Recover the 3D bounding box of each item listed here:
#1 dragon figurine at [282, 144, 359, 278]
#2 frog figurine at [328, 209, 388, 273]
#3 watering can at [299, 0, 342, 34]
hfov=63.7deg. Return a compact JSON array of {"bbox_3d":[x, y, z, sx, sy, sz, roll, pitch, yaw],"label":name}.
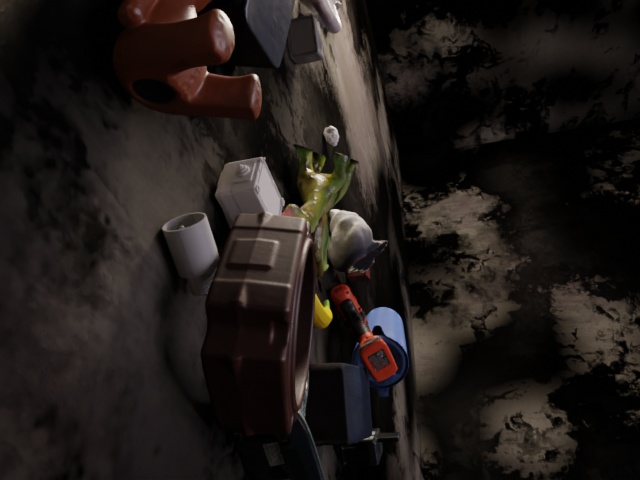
[{"bbox_3d":[0.003,-0.050,0.994,0.410,0.122,0.243,4,96,-74],"label":"dragon figurine"},{"bbox_3d":[0.056,-0.010,1.147,0.162,0.124,0.134,53,-24,26],"label":"frog figurine"},{"bbox_3d":[-0.041,-0.597,1.073,0.350,0.103,0.224,68,16,7],"label":"watering can"}]
